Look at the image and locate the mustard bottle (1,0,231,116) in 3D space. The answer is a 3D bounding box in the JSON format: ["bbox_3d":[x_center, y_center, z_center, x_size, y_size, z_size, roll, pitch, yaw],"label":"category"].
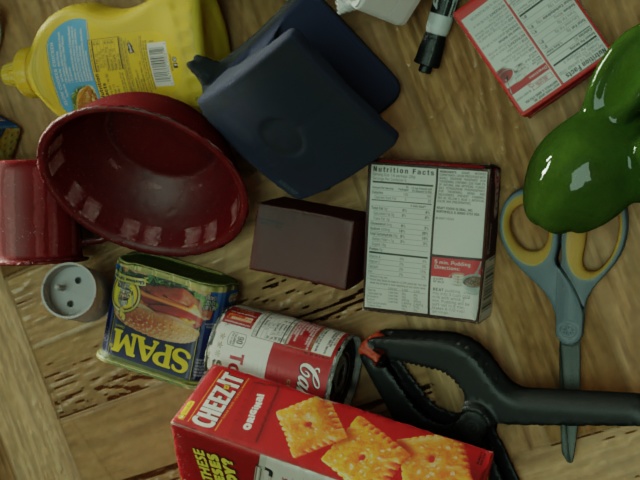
[{"bbox_3d":[-0.164,-0.136,0.826,0.192,0.058,0.096,-2,111,22],"label":"mustard bottle"}]

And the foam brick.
[{"bbox_3d":[-0.005,0.001,0.788,0.078,0.051,0.053,12,101,19],"label":"foam brick"}]

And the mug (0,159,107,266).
[{"bbox_3d":[-0.222,-0.023,0.857,0.117,0.093,0.081,-2,92,-9],"label":"mug"}]

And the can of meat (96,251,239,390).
[{"bbox_3d":[-0.118,0.062,0.839,0.102,0.057,0.084,15,100,19],"label":"can of meat"}]

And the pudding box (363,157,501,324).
[{"bbox_3d":[0.078,-0.001,0.762,0.090,0.039,0.113,6,98,21],"label":"pudding box"}]

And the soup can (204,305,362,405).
[{"bbox_3d":[-0.027,0.092,0.800,0.102,0.068,0.068,13,102,19],"label":"soup can"}]

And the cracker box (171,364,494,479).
[{"bbox_3d":[0.009,0.191,0.768,0.214,0.072,0.164,16,133,19],"label":"cracker box"}]

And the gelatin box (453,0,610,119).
[{"bbox_3d":[0.145,-0.138,0.721,0.073,0.030,0.089,-35,85,21],"label":"gelatin box"}]

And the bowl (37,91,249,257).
[{"bbox_3d":[-0.126,-0.058,0.800,0.162,0.055,0.162,9,142,7],"label":"bowl"}]

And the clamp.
[{"bbox_3d":[0.124,0.122,0.757,0.210,0.036,0.165,40,118,15],"label":"clamp"}]

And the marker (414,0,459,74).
[{"bbox_3d":[0.090,-0.175,0.742,0.020,0.020,0.121,21,105,17],"label":"marker"}]

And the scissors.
[{"bbox_3d":[0.158,0.050,0.750,0.096,0.016,0.202,18,104,20],"label":"scissors"}]
